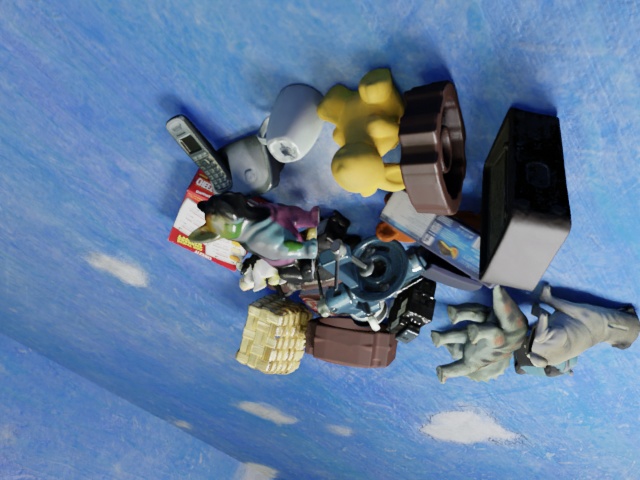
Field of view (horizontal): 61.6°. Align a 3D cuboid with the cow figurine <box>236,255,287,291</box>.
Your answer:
[{"bbox_3d":[-0.118,0.050,1.093,0.167,0.068,0.098,-18,95,41],"label":"cow figurine"}]

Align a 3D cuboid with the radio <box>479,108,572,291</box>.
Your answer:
[{"bbox_3d":[0.266,-0.061,0.714,0.073,0.230,0.131,11,142,4],"label":"radio"}]

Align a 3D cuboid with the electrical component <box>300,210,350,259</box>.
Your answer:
[{"bbox_3d":[-0.002,-0.003,1.053,0.047,0.075,0.119,38,137,-26],"label":"electrical component"}]

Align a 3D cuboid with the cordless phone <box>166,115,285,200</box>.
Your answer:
[{"bbox_3d":[-0.162,-0.154,0.913,0.147,0.089,0.184,-13,131,38],"label":"cordless phone"}]

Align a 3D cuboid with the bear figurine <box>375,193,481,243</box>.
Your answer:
[{"bbox_3d":[0.201,-0.034,0.884,0.196,0.120,0.131,24,142,1],"label":"bear figurine"}]

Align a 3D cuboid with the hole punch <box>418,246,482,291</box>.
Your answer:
[{"bbox_3d":[0.242,0.052,1.010,0.142,0.092,0.115,17,150,-5],"label":"hole punch"}]

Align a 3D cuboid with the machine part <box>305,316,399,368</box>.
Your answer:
[{"bbox_3d":[0.077,0.237,1.259,0.202,0.087,0.201,8,180,17],"label":"machine part"}]

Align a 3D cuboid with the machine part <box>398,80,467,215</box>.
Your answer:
[{"bbox_3d":[0.156,-0.122,0.734,0.056,0.179,0.179,-1,141,27],"label":"machine part"}]

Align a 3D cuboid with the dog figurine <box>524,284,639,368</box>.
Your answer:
[{"bbox_3d":[0.498,0.185,1.009,0.191,0.172,0.121,16,157,15],"label":"dog figurine"}]

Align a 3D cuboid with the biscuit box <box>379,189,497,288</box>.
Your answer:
[{"bbox_3d":[0.190,-0.006,0.802,0.203,0.059,0.063,35,-167,22],"label":"biscuit box"}]

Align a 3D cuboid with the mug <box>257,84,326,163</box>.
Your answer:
[{"bbox_3d":[-0.050,-0.170,0.813,0.110,0.107,0.080,-3,139,25],"label":"mug"}]

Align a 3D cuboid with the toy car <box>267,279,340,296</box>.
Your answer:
[{"bbox_3d":[-0.037,0.092,1.226,0.202,0.053,0.089,-5,137,32],"label":"toy car"}]

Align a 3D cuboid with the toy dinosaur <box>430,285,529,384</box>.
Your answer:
[{"bbox_3d":[0.346,0.190,1.087,0.192,0.131,0.404,-6,152,-17],"label":"toy dinosaur"}]

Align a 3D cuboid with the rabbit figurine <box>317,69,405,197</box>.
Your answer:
[{"bbox_3d":[0.060,-0.129,0.764,0.122,0.173,0.162,-8,134,27],"label":"rabbit figurine"}]

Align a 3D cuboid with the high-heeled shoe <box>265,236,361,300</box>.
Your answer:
[{"bbox_3d":[-0.033,0.022,1.140,0.249,0.145,0.086,-35,150,17],"label":"high-heeled shoe"}]

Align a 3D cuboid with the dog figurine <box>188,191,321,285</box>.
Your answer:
[{"bbox_3d":[-0.110,-0.007,0.930,0.219,0.108,0.191,8,147,-1],"label":"dog figurine"}]

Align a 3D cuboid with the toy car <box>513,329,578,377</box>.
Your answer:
[{"bbox_3d":[0.493,0.243,1.150,0.103,0.109,0.161,10,158,-19],"label":"toy car"}]

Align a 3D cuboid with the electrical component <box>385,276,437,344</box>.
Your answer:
[{"bbox_3d":[0.190,0.144,1.119,0.058,0.134,0.115,23,148,-5],"label":"electrical component"}]

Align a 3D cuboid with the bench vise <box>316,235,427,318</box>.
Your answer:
[{"bbox_3d":[0.062,0.059,0.935,0.224,0.129,0.240,-18,152,24],"label":"bench vise"}]
